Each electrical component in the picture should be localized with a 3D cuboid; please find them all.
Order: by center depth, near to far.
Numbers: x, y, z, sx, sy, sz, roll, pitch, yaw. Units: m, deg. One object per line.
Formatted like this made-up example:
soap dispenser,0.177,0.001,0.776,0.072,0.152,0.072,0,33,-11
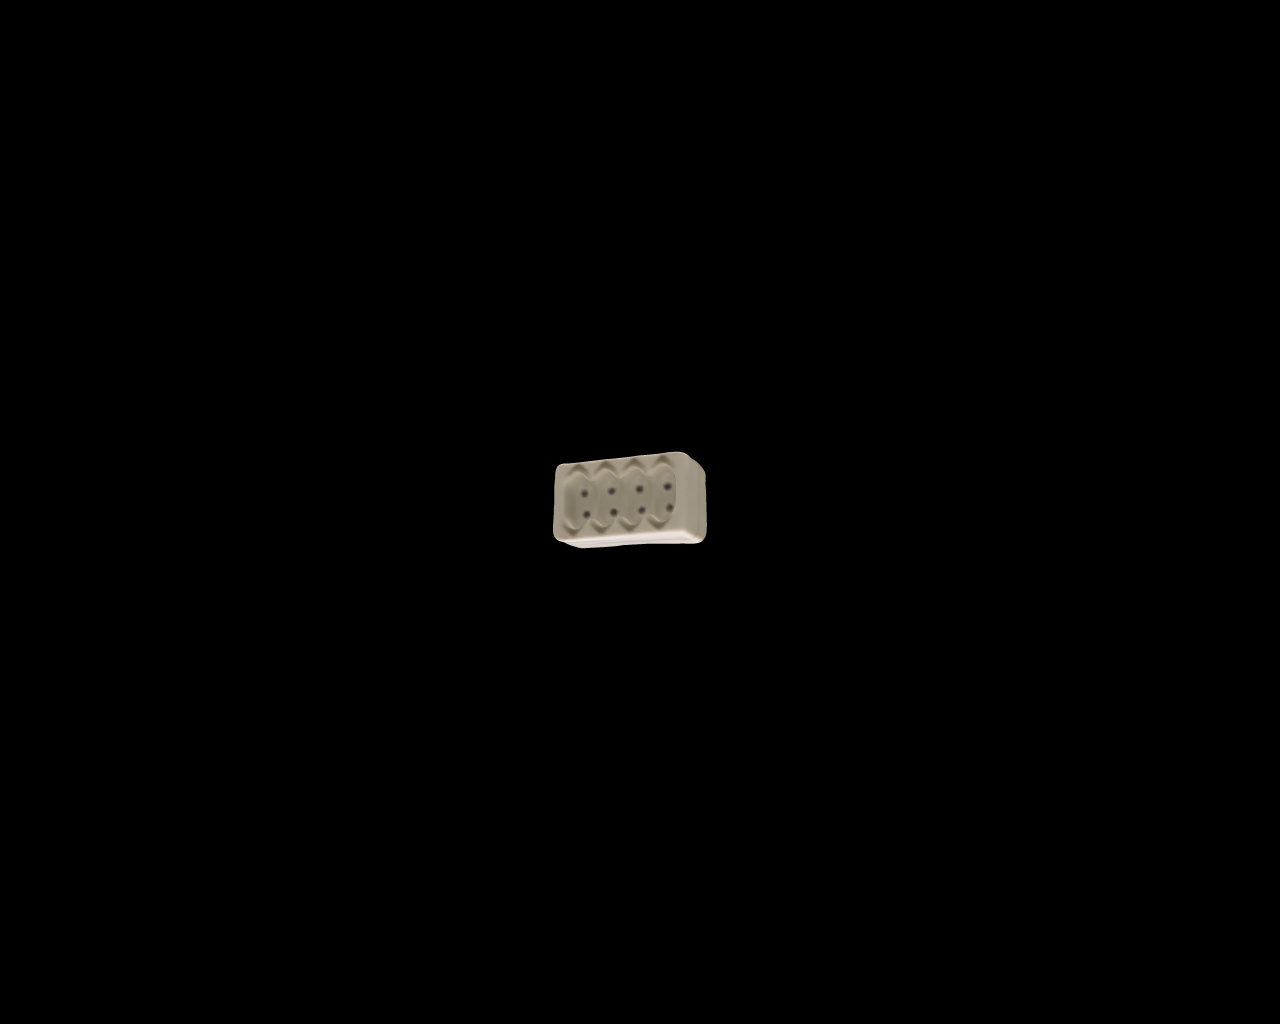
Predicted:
electrical component,0.001,-0.003,0.650,0.083,0.047,0.075,-4,-11,20
